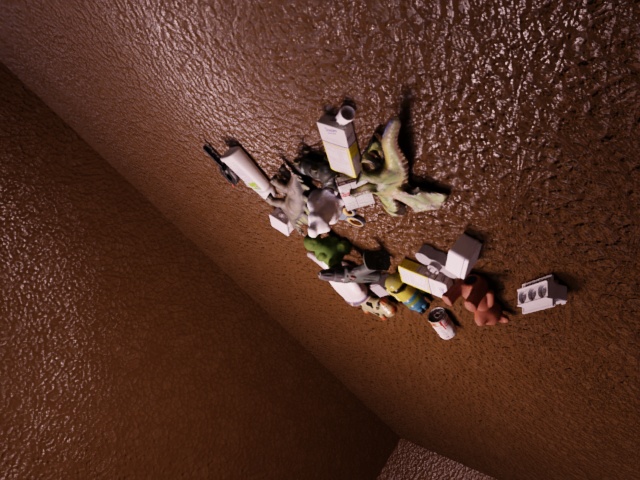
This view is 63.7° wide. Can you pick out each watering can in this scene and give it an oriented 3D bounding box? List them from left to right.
[{"bbox_3d":[0.079,0.147,2.067,0.221,0.105,0.350,51,168,-26],"label":"watering can"}]

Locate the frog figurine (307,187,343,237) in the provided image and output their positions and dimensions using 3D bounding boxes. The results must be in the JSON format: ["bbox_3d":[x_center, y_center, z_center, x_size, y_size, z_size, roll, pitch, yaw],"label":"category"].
[{"bbox_3d":[0.005,-0.082,1.630,0.124,0.160,0.136,28,176,34],"label":"frog figurine"}]

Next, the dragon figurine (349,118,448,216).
[{"bbox_3d":[0.215,-0.155,1.311,0.242,0.124,0.404,23,161,-5],"label":"dragon figurine"}]
